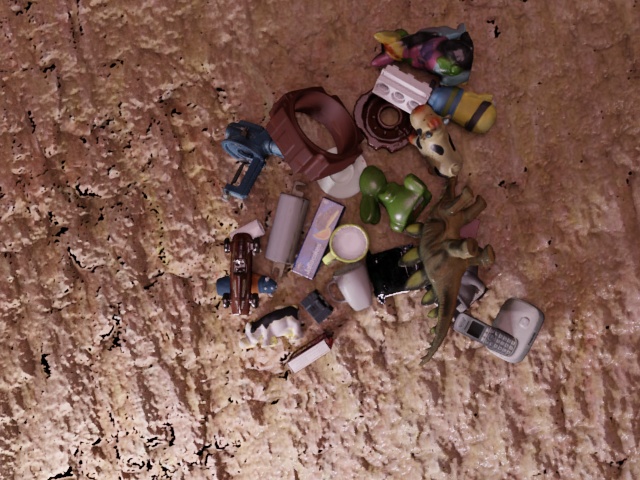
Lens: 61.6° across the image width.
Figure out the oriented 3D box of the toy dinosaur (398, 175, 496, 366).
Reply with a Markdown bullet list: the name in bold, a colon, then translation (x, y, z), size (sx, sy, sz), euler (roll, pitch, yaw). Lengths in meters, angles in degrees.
- **toy dinosaur**: translation (0.274, 0.040, 1.176), size (0.105, 0.471, 0.198), euler (33, 139, -29)

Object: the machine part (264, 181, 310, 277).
- **machine part**: translation (-0.083, -0.028, 1.333), size (0.079, 0.079, 0.243), euler (14, 93, 5)

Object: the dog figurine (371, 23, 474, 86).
- **dog figurine**: translation (0.232, -0.434, 1.256), size (0.219, 0.192, 0.108), euler (-1, 136, 1)

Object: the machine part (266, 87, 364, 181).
- **machine part**: translation (-0.007, -0.251, 1.250), size (0.087, 0.201, 0.201), euler (-38, 81, 45)

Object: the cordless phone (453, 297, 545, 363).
- **cordless phone**: translation (0.417, 0.191, 1.270), size (0.184, 0.089, 0.146), euler (26, 94, -2)

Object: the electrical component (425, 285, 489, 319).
- **electrical component**: translation (0.323, 0.109, 1.304), size (0.115, 0.058, 0.134), euler (-43, 87, 3)

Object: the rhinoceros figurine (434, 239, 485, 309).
- **rhinoceros figurine**: translation (0.322, 0.091, 1.239), size (0.112, 0.073, 0.190), euler (15, 92, 3)

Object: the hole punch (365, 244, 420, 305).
- **hole punch**: translation (0.183, 0.074, 1.313), size (0.116, 0.092, 0.142), euler (-17, 92, 37)

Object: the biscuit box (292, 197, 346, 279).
- **biscuit box**: translation (-0.003, -0.004, 1.333), size (0.063, 0.059, 0.202), euler (24, 94, 5)

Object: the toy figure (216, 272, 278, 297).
- **toy figure**: translation (-0.183, 0.113, 1.355), size (0.155, 0.064, 0.058), euler (-3, 53, 1)

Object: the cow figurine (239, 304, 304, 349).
- **cow figurine**: translation (-0.128, 0.218, 1.346), size (0.167, 0.068, 0.098), euler (-12, 84, 3)

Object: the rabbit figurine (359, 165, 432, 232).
- **rabbit figurine**: translation (0.163, -0.105, 1.306), size (0.170, 0.121, 0.159), euler (37, 102, 22)

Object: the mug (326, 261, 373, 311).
- **mug**: translation (0.078, 0.122, 1.319), size (0.110, 0.081, 0.107), euler (-25, 97, -1)

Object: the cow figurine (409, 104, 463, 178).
- **cow figurine**: translation (0.266, -0.224, 1.233), size (0.085, 0.127, 0.194), euler (-39, 118, -3)

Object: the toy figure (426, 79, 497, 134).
- **toy figure**: translation (0.334, -0.315, 1.284), size (0.180, 0.082, 0.089), euler (22, 89, 3)

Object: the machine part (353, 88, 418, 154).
- **machine part**: translation (0.171, -0.300, 1.314), size (0.179, 0.056, 0.179), euler (0, 91, 4)

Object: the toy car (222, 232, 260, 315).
- **toy car**: translation (-0.192, 0.081, 1.306), size (0.089, 0.053, 0.202), euler (2, 82, 2)

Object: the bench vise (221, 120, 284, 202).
- **bench vise**: translation (-0.157, -0.192, 1.306), size (0.224, 0.128, 0.240), euler (23, 75, 12)

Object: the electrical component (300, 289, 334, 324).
- **electrical component**: translation (-0.006, 0.163, 1.308), size (0.048, 0.119, 0.075), euler (-42, 90, 5)
